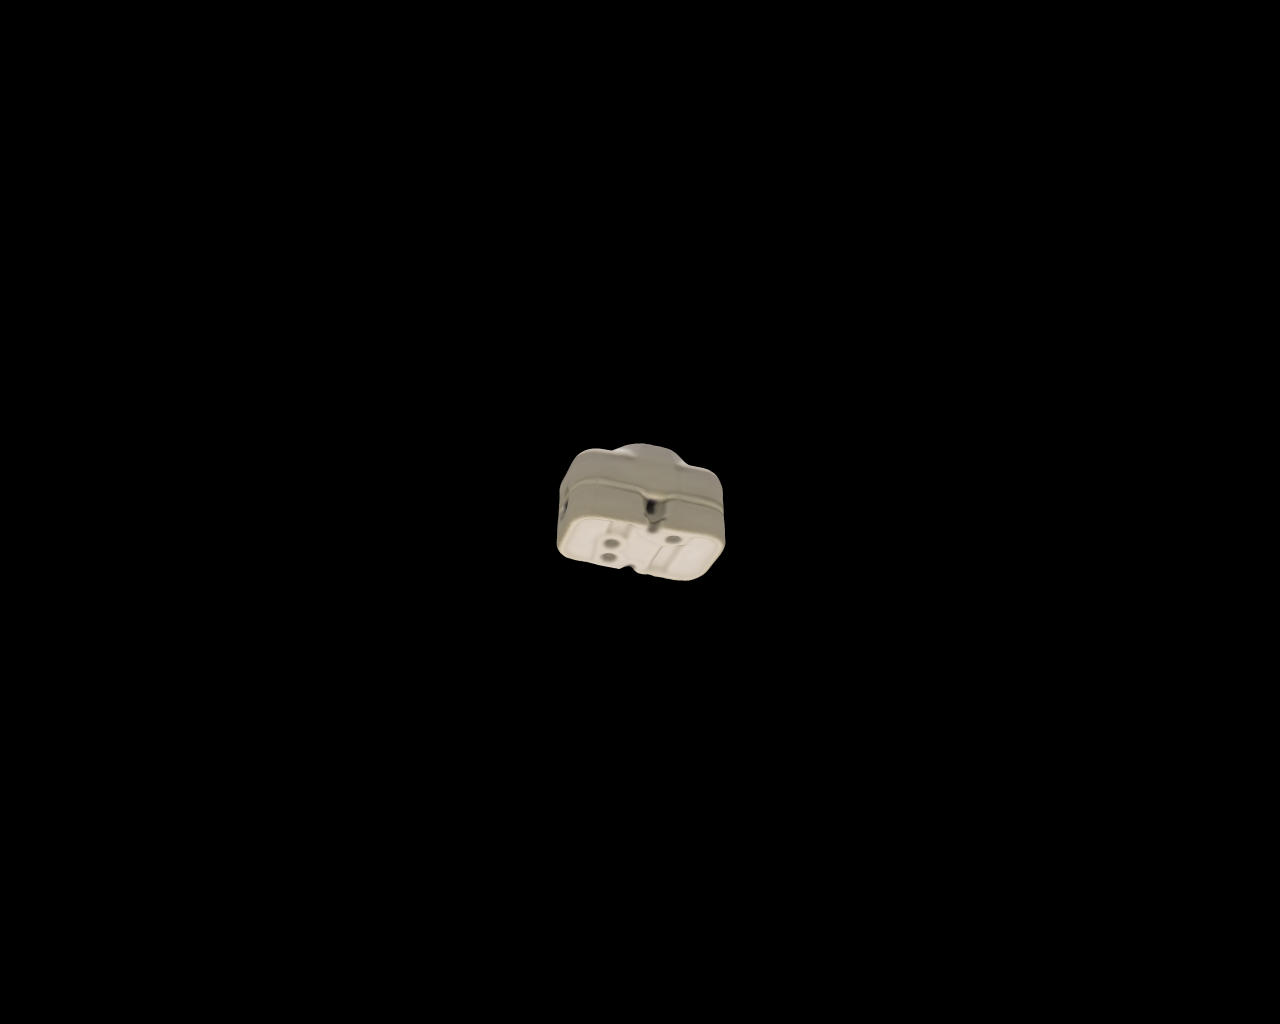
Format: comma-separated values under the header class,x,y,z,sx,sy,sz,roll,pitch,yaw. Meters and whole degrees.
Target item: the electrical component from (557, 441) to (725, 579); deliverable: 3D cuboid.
class,x,y,z,sx,sy,sz,roll,pitch,yaw
electrical component,0.001,-0.003,0.650,0.095,0.059,0.053,11,-35,-16
